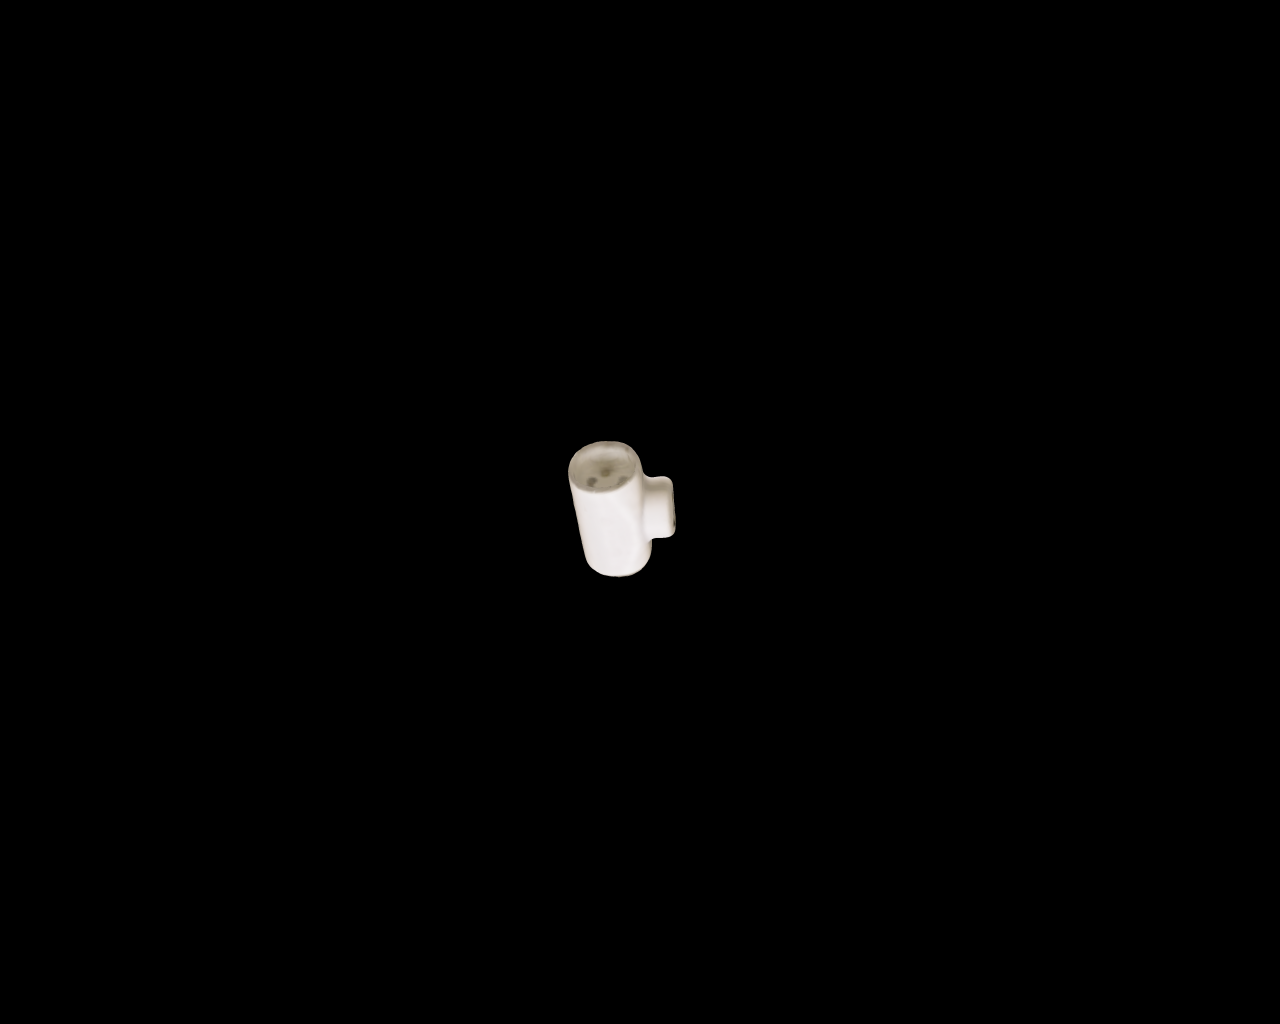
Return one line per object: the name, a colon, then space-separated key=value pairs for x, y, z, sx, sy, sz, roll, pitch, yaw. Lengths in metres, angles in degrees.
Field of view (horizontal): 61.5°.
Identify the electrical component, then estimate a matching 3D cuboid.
electrical component: x=0.001 y=-0.003 z=0.650 sx=0.079 sy=0.044 sz=0.077 roll=-4 pitch=-43 yaw=4
